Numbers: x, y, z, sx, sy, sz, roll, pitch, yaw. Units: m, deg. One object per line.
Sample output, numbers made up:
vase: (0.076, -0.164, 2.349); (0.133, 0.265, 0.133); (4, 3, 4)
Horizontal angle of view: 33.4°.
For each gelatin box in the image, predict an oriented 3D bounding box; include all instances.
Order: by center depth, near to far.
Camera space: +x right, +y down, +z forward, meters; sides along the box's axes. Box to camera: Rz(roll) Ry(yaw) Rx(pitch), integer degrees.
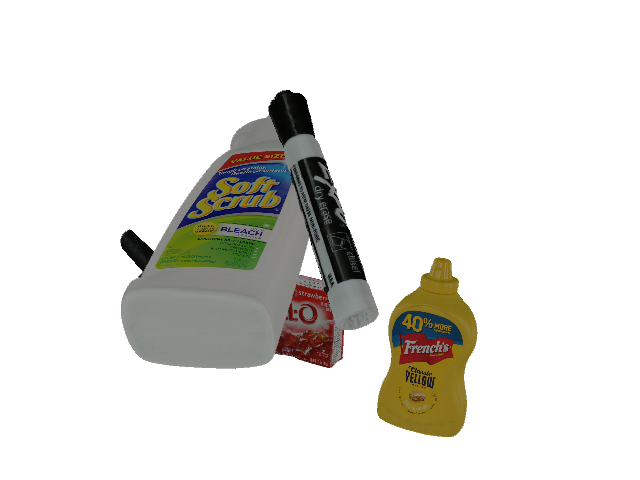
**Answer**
gelatin box: (-0.022, 0.070, 0.977); (0.089, 0.073, 0.030); (12, 20, 25)

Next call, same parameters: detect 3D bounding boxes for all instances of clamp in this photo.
clamp: (-0.150, 0.034, 1.154); (0.120, 0.039, 0.171); (-13, 38, -7)

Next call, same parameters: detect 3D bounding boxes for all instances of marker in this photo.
marker: (-0.001, -0.017, 0.476); (0.020, 0.121, 0.020); (-14, -28, -8)

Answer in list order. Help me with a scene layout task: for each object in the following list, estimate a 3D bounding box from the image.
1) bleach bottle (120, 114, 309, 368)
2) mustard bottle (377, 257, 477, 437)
bleach bottle: (-0.056, -0.018, 0.758); (0.102, 0.068, 0.250); (2, 38, 9)
mustard bottle: (0.121, 0.113, 1.167); (0.096, 0.192, 0.058); (12, 14, 22)
